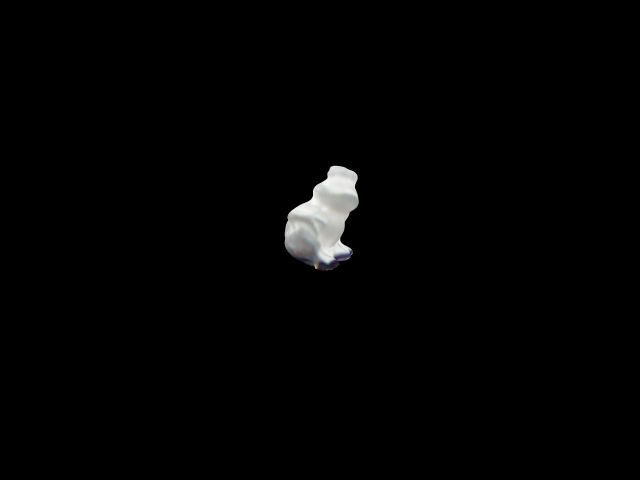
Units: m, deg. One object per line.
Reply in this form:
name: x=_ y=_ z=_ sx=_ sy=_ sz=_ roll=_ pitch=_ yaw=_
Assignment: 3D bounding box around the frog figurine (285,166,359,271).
frog figurine: x=0.003 y=-0.043 z=0.850 sx=0.123 sy=0.158 sz=0.138 roll=9 pitch=13 yaw=43
